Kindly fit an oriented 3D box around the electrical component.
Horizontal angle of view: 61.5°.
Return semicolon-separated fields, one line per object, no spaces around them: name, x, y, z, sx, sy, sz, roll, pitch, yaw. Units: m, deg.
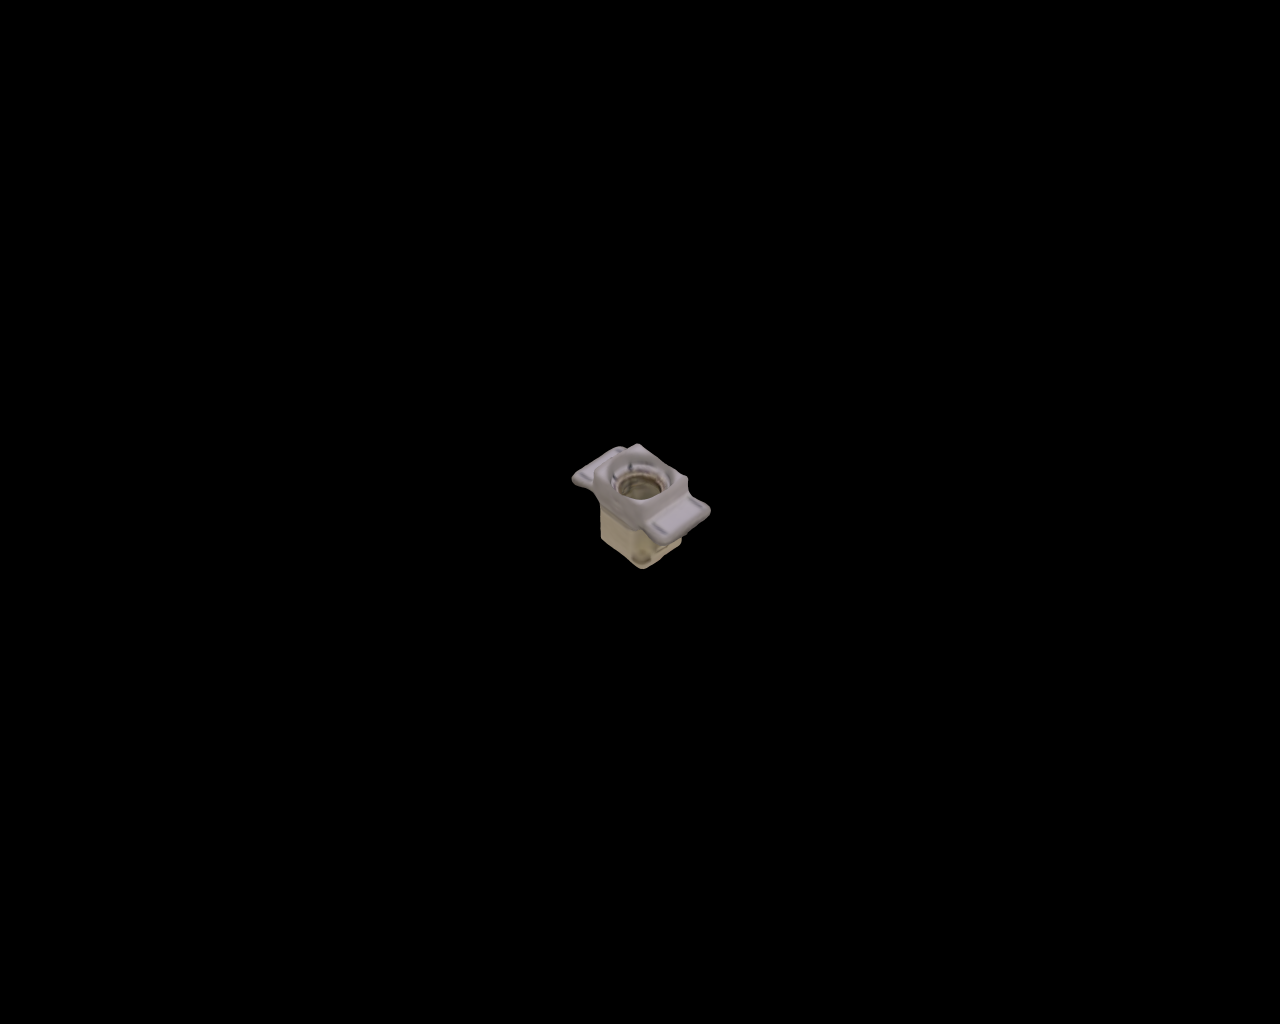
electrical component;0.001;-0.003;0.650;0.042;0.063;0.081;-33;54;-29
